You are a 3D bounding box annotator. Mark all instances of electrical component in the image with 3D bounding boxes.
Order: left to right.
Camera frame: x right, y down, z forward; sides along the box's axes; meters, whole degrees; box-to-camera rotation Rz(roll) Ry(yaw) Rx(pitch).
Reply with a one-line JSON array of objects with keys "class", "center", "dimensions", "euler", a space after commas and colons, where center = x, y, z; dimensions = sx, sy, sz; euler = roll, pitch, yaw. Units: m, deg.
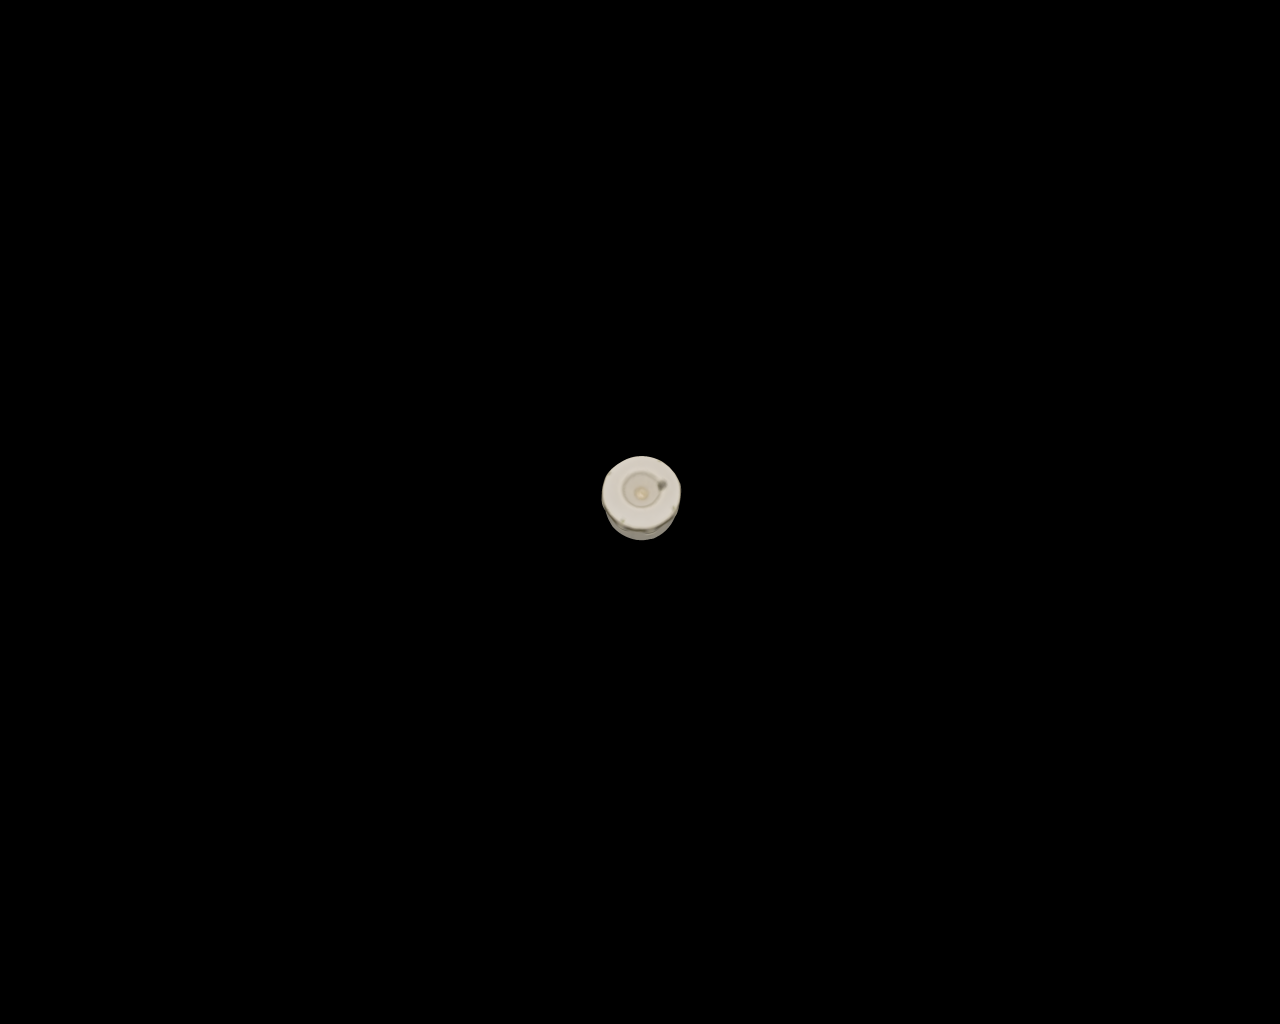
[{"class": "electrical component", "center": [0.001, -0.003, 0.650], "dimensions": [0.048, 0.048, 0.062], "euler": [0, -21, 0]}]
